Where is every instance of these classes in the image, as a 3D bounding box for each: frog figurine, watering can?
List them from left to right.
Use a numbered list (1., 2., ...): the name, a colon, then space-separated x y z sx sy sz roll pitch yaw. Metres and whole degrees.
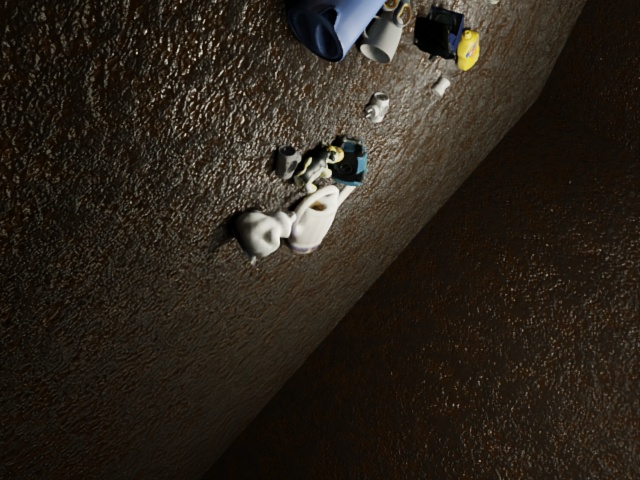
1. frog figurine: -0.133 -0.030 1.297 0.160 0.120 0.140 -31 39 -4
2. watering can: 0.005 -0.080 1.593 0.105 0.220 0.352 38 34 18
